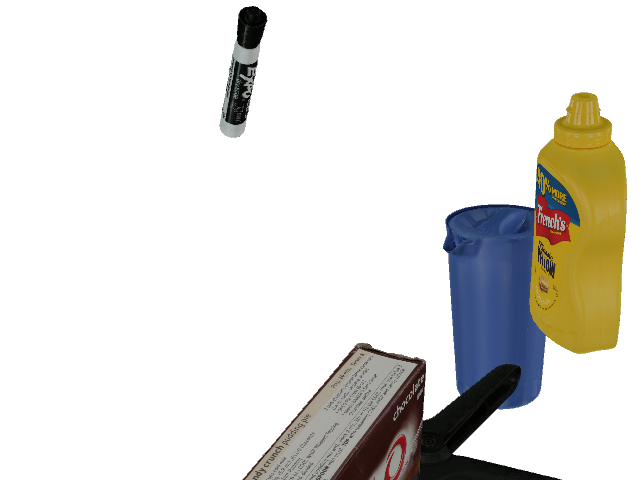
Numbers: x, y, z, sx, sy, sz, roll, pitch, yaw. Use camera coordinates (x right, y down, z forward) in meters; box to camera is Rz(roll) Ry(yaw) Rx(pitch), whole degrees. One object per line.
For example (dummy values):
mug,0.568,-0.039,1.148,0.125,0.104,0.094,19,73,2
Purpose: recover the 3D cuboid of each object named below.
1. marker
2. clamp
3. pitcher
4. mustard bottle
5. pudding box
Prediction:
marker,-0.054,-0.115,0.736,0.020,0.020,0.121,0,-33,-13
clamp,0.076,0.146,0.738,0.210,0.036,0.164,-6,28,-5
pitcher,0.234,0.081,1.343,0.149,0.243,0.145,1,21,12
mustard bottle,0.194,-0.018,0.804,0.058,0.192,0.096,-7,26,-8
pudding box,0.007,0.111,0.457,0.039,0.090,0.113,15,34,22
